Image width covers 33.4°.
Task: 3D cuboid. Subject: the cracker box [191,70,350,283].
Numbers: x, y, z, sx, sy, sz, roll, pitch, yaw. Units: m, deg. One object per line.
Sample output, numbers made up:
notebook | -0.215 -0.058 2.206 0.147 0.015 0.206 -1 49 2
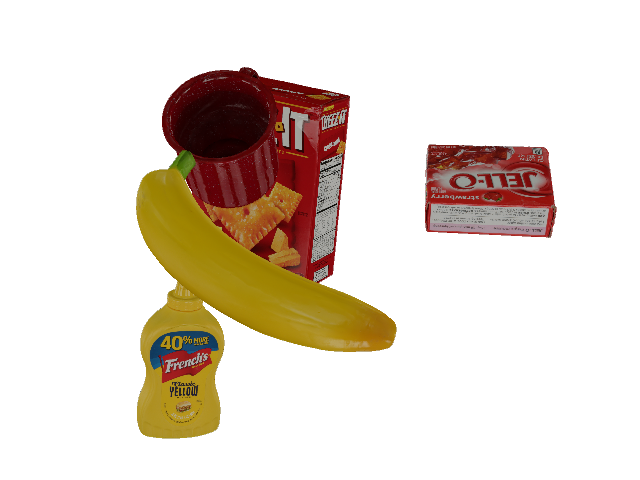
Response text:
cracker box | -0.062 -0.069 1.201 0.164 0.214 0.072 16 23 26

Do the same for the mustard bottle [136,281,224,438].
mustard bottle | -0.160 0.132 1.234 0.096 0.192 0.058 0 18 -16

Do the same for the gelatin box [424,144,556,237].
gelatin box | 0.119 -0.037 0.758 0.089 0.030 0.073 2 39 5

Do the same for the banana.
banana | -0.046 0.008 0.588 0.069 0.037 0.198 -33 54 -23

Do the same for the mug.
mug | -0.075 -0.090 0.890 0.093 0.117 0.081 11 -29 10
